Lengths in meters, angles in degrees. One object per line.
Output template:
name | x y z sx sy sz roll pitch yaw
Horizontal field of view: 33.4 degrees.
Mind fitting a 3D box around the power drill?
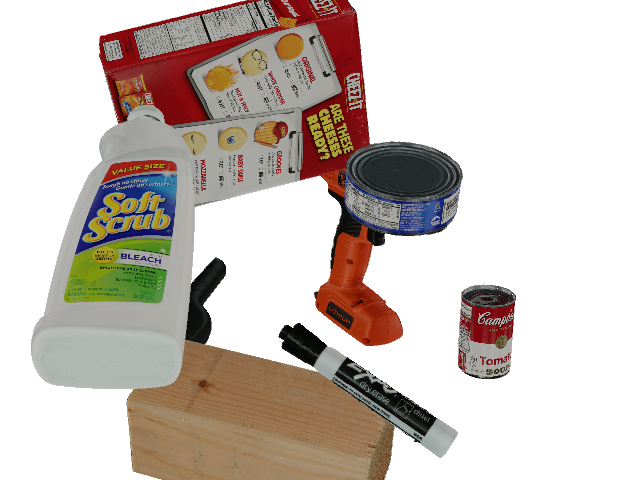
power drill | 0.057 0.009 1.087 0.057 0.188 0.185 -9 28 -32

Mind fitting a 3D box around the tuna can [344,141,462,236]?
tuna can | 0.060 -0.039 0.788 0.086 0.034 0.086 2 33 -2

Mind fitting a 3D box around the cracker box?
cracker box | -0.071 -0.123 0.940 0.213 0.164 0.072 -15 44 -7

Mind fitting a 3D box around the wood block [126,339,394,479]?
wood block | -0.048 0.161 0.899 0.206 0.090 0.090 12 37 14

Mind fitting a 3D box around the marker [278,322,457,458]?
marker | 0.027 0.087 0.636 0.121 0.020 0.020 34 6 10

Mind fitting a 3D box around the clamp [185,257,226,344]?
clamp | -0.148 0.073 1.145 0.120 0.039 0.171 -16 39 -9

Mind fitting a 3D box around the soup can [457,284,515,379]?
soup can | 0.209 0.116 1.351 0.068 0.102 0.068 0 20 0

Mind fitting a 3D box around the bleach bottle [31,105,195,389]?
bleach bottle | -0.144 -0.010 0.786 0.102 0.251 0.068 3 -44 -7
